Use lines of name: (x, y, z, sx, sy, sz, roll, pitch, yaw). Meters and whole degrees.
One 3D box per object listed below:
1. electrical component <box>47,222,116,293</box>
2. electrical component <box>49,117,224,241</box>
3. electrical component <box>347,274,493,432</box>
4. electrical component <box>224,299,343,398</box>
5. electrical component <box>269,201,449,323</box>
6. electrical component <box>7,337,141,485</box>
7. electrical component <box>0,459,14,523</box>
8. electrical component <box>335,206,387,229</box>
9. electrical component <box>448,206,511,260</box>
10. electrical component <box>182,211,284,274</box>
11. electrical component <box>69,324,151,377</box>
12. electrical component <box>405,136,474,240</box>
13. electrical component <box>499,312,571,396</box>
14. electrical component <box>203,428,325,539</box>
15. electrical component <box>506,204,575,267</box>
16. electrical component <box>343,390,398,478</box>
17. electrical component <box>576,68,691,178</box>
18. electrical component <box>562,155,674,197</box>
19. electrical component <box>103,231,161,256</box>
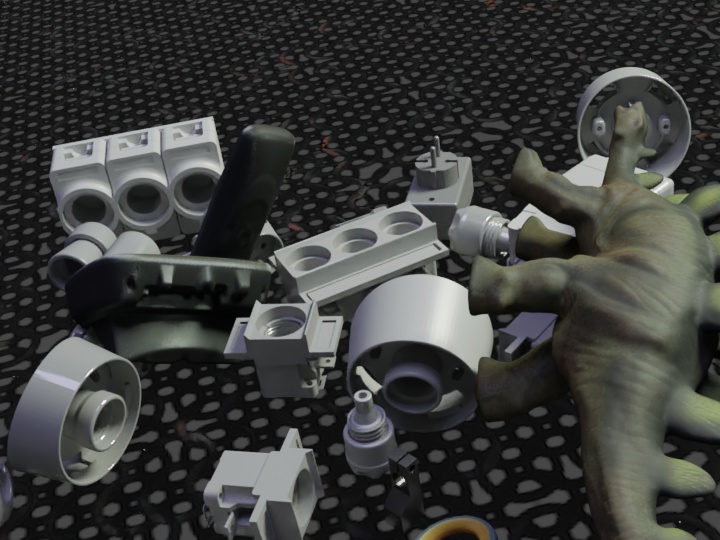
electrical component: (-0.242, -0.011, 0.946, 0.045, 0.045, 0.055, 2, 35, 15)
electrical component: (-0.199, -0.076, 0.991, 0.150, 0.089, 0.061, -11, 34, -3)
electrical component: (0.039, 0.060, 0.730, 0.099, 0.099, 0.064, 0, 41, 12)
electrical component: (-0.053, 0.059, 0.783, 0.081, 0.063, 0.042, -1, 34, 11)
electrical component: (0.000, 0.000, 0.858, 0.121, 0.063, 0.078, -21, 36, -18)
electrical component: (-0.197, 0.097, 0.736, 0.064, 0.099, 0.099, 14, 40, 21)
electrical component: (-0.266, 0.151, 0.717, 0.062, 0.048, 0.048, -16, 34, 2)
electrical component: (0.006, -0.029, 0.921, 0.046, 0.040, 0.040, -18, 35, -2)
electrical component: (0.108, -0.028, 0.891, 0.062, 0.043, 0.043, 17, 42, 31)
electrical component: (-0.119, -0.020, 0.931, 0.079, 0.044, 0.077, -25, 37, -23)
electrical component: (-0.191, 0.065, 0.825, 0.062, 0.048, 0.048, 14, 40, 19)
electrical component: (0.069, -0.080, 0.947, 0.047, 0.075, 0.083, 2, 36, 15)
electrical component: (0.138, 0.056, 0.764, 0.064, 0.042, 0.081, 22, 45, 32)
electrical component: (-0.062, 0.143, 0.683, 0.064, 0.042, 0.081, 1, 35, 18)
electrical component: (0.175, -0.007, 0.827, 0.121, 0.063, 0.079, 18, 42, 33)
electrical component: (0.005, 0.105, 0.704, 0.035, 0.061, 0.035, -6, 34, 4)
electrical component: (0.243, -0.129, 0.965, 0.099, 0.099, 0.064, -5, 28, 6)
electrical component: (0.206, -0.052, 0.888, 0.061, 0.061, 0.096, -33, 41, -30)
electrical component: (-0.187, 0.007, 0.907, 0.079, 0.044, 0.077, 3, 36, 17)
